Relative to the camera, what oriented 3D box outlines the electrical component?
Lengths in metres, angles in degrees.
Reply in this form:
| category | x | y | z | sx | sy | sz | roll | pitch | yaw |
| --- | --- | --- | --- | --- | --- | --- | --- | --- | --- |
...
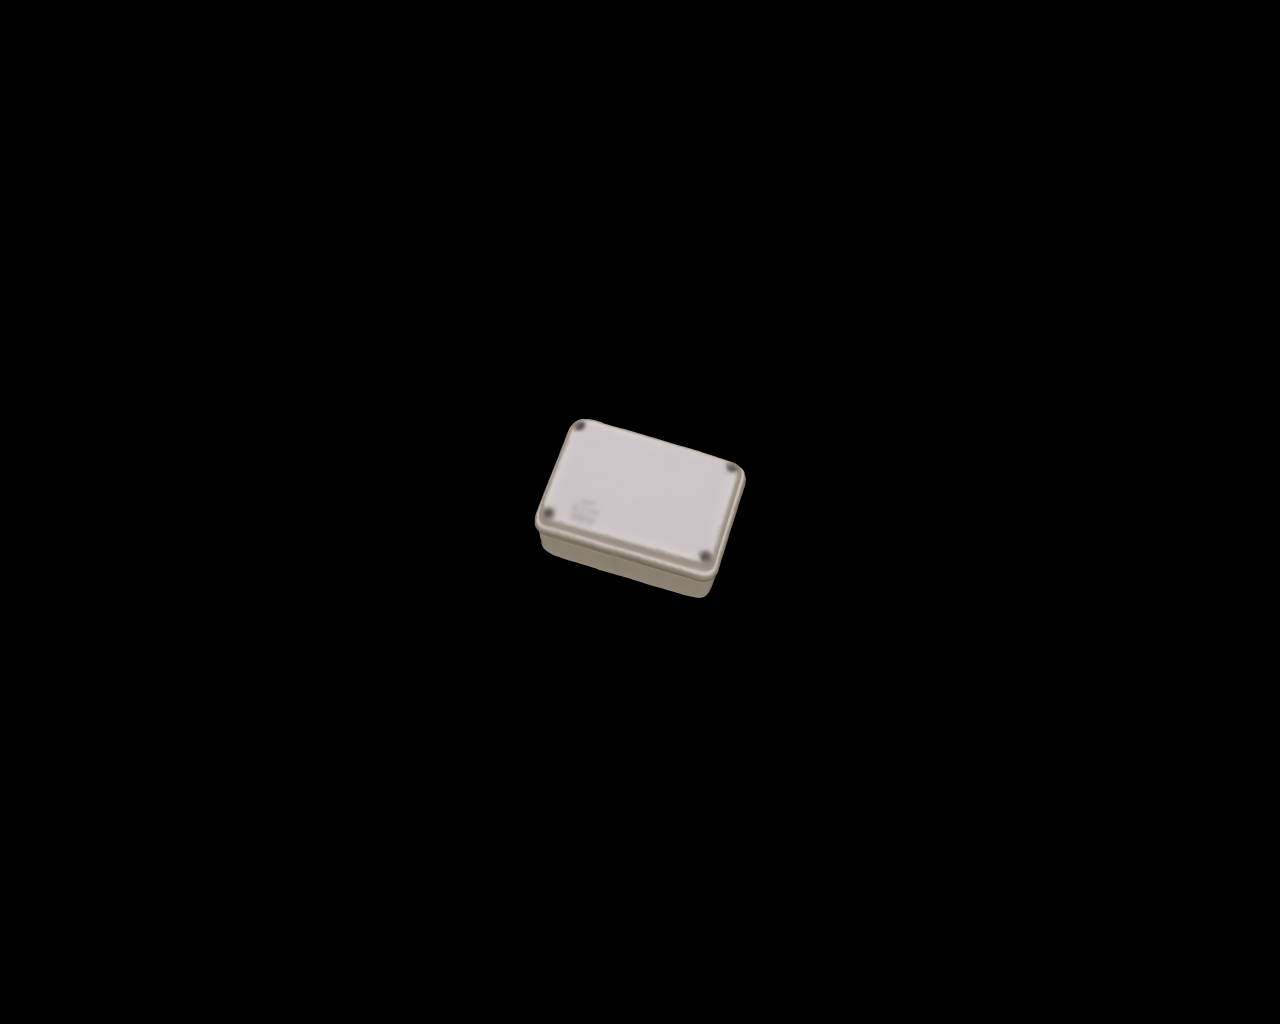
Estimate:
| category | x | y | z | sx | sy | sz | roll | pitch | yaw |
| --- | --- | --- | --- | --- | --- | --- | --- | --- | --- |
| electrical component | 0.001 | -0.003 | 0.650 | 0.113 | 0.078 | 0.057 | 17 | -22 | 7 |
